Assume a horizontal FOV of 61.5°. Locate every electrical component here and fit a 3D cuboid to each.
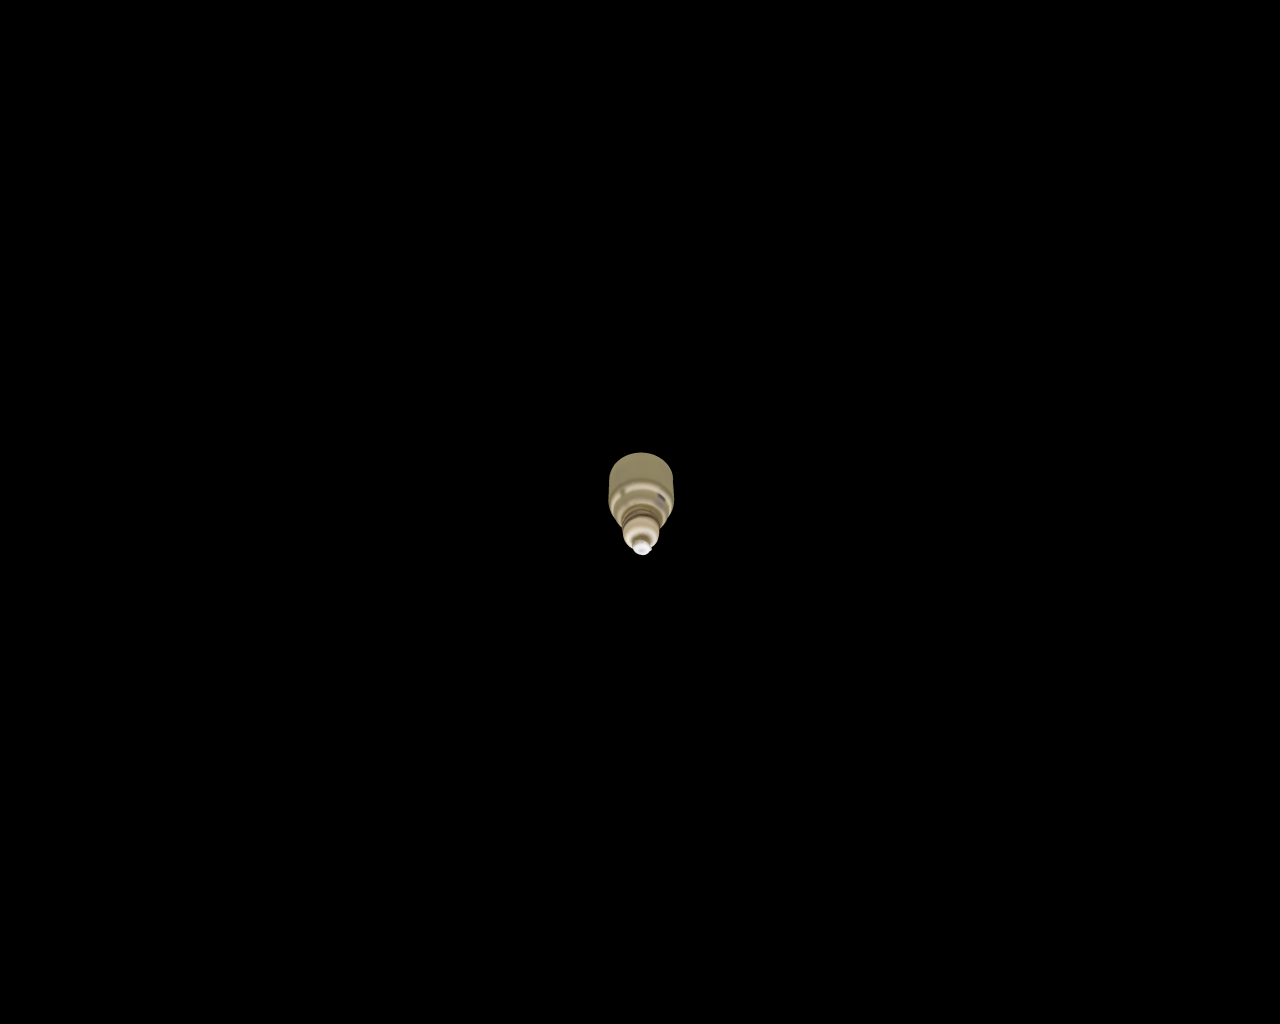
[{"bbox_3d":[0.001,-0.003,0.650,0.040,0.040,0.078,0,40,0],"label":"electrical component"}]
